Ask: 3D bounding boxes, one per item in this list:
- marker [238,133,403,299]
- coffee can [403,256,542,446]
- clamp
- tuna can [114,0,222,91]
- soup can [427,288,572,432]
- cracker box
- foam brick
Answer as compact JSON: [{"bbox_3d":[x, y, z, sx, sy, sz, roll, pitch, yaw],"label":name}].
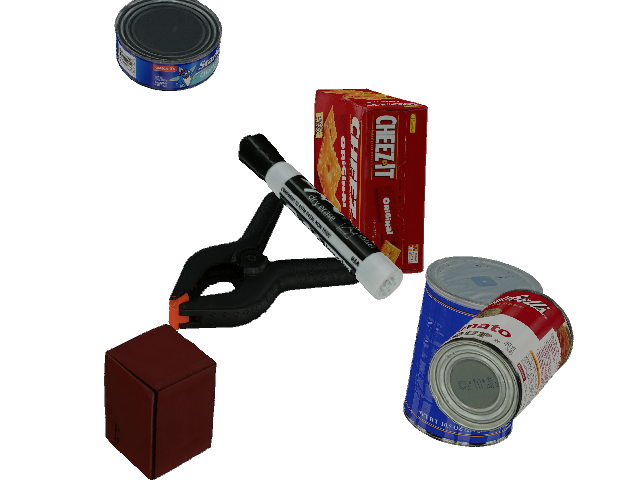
[{"bbox_3d":[-0.003,-0.016,0.546,0.020,0.020,0.121,0,38,-51],"label":"marker"},{"bbox_3d":[0.135,0.098,0.960,0.103,0.140,0.103,6,22,-3],"label":"coffee can"},{"bbox_3d":[-0.059,0.017,0.889,0.171,0.039,0.120,-20,45,-28],"label":"clamp"},{"bbox_3d":[-0.124,-0.161,0.870,0.086,0.086,0.034,0,-40,-10],"label":"tuna can"},{"bbox_3d":[0.124,0.081,0.735,0.069,0.068,0.102,0,16,33],"label":"soup can"},{"bbox_3d":[0.047,-0.069,1.114,0.072,0.164,0.214,-3,13,-12],"label":"cracker box"},{"bbox_3d":[-0.105,0.104,0.695,0.051,0.078,0.053,-25,45,-39],"label":"foam brick"}]
